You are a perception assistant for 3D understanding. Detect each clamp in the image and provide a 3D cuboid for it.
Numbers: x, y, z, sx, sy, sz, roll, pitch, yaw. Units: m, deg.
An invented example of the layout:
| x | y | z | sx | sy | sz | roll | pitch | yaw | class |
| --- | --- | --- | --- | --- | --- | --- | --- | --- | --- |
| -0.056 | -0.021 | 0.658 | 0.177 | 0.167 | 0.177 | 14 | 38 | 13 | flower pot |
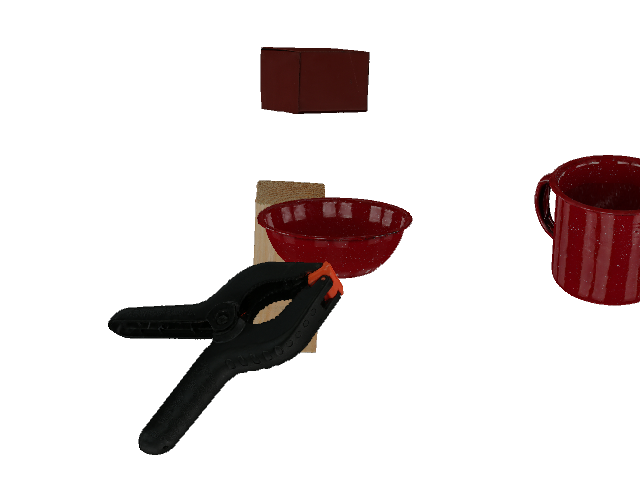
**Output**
| x | y | z | sx | sy | sz | roll | pitch | yaw | class |
| --- | --- | --- | --- | --- | --- | --- | --- | --- | --- |
| -0.063 | 0.072 | 0.723 | 0.171 | 0.120 | 0.039 | -22 | -34 | 11 | clamp |

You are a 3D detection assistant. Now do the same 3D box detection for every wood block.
| x | y | z | sx | sy | sz | roll | pitch | yaw | class |
| --- | --- | --- | --- | --- | --- | --- | --- | --- | --- |
| -0.044 | 0.034 | 1.401 | 0.090 | 0.206 | 0.091 | 3 | 23 | -2 | wood block |

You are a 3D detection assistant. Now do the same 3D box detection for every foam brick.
| x | y | z | sx | sy | sz | roll | pitch | yaw | class |
| --- | --- | --- | --- | --- | --- | --- | --- | --- | --- |
| -0.004 | -0.133 | 0.885 | 0.078 | 0.051 | 0.053 | -7 | 16 | -39 | foam brick |

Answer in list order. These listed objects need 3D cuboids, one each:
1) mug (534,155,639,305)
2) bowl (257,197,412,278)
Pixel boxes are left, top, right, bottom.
| x | y | z | sx | sy | sz | roll | pitch | yaw | class |
| --- | --- | --- | --- | --- | --- | --- | --- | --- | --- |
| 0.203 | -0.011 | 0.784 | 0.093 | 0.081 | 0.117 | -25 | 36 | -33 | mug |
| 0.015 | 0.000 | 1.111 | 0.162 | 0.055 | 0.162 | 0 | 16 | 0 | bowl |
